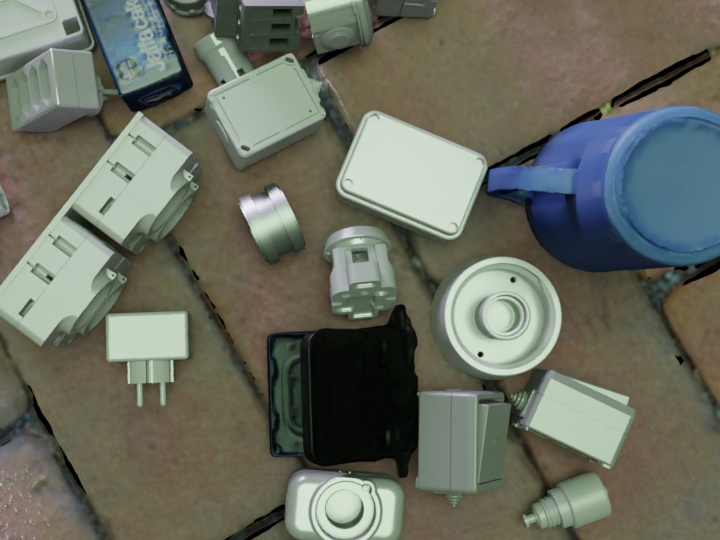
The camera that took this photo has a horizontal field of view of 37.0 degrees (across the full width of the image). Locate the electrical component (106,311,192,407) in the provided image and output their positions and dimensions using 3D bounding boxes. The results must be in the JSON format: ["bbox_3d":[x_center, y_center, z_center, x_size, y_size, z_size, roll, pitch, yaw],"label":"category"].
[{"bbox_3d":[-0.173,0.074,0.887,0.066,0.047,0.076,-2,85,-5],"label":"electrical component"}]

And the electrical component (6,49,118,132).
[{"bbox_3d":[-0.238,-0.146,0.890,0.076,0.083,0.047,-5,85,-43],"label":"electrical component"}]

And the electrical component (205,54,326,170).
[{"bbox_3d":[-0.075,-0.134,0.906,0.096,0.061,0.061,-29,88,-13],"label":"electrical component"}]

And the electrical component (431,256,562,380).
[{"bbox_3d":[0.117,0.039,0.904,0.108,0.060,0.108,0,86,-4],"label":"electrical component"}]

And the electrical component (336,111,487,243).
[{"bbox_3d":[0.042,-0.078,0.909,0.113,0.057,0.078,22,85,-2],"label":"electrical component"}]

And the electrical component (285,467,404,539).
[{"bbox_3d":[-0.013,0.194,0.885,0.095,0.059,0.053,5,85,-4],"label":"electrical component"}]

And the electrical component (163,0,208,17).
[{"bbox_3d":[-0.146,-0.244,0.905,0.048,0.062,0.048,0,86,-4],"label":"electrical component"}]

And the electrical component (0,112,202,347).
[{"bbox_3d":[-0.204,-0.025,0.863,0.060,0.105,0.186,37,84,-1],"label":"electrical component"}]

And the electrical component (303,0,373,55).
[{"bbox_3d":[-0.021,-0.223,0.904,0.051,0.080,0.080,-14,87,0],"label":"electrical component"}]

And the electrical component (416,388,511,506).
[{"bbox_3d":[0.086,0.146,0.883,0.061,0.062,0.096,-1,85,29],"label":"electrical component"}]

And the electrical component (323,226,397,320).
[{"bbox_3d":[0.000,0.000,0.895,0.058,0.078,0.057,-6,65,-4],"label":"electrical component"}]

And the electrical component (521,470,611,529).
[{"bbox_3d":[0.175,0.198,0.907,0.078,0.040,0.040,-19,88,-5],"label":"electrical component"}]

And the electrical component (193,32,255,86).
[{"bbox_3d":[-0.113,-0.178,0.914,0.040,0.040,0.046,-30,94,-6],"label":"electrical component"}]

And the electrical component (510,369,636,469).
[{"bbox_3d":[0.174,0.117,0.902,0.096,0.061,0.061,25,85,-2],"label":"electrical component"}]

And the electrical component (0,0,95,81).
[{"bbox_3d":[-0.292,-0.222,0.895,0.109,0.056,0.108,-20,88,-5],"label":"electrical component"}]

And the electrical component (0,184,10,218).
[{"bbox_3d":[-0.327,-0.035,0.885,0.077,0.044,0.079,-24,88,-5],"label":"electrical component"}]

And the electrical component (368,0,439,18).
[{"bbox_3d":[0.037,-0.271,0.920,0.061,0.062,0.096,1,86,-4],"label":"electrical component"}]
